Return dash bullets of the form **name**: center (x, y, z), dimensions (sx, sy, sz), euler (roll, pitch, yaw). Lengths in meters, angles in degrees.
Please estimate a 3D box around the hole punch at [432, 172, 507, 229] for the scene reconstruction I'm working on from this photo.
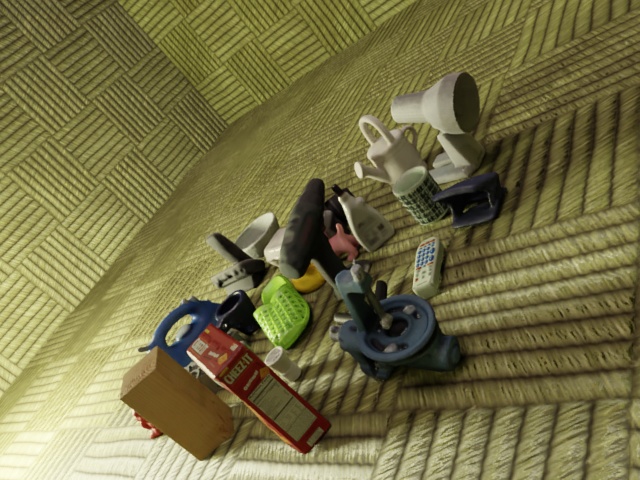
- **hole punch**: center (0.276, -0.087, 1.068), dimensions (0.108, 0.091, 0.101), euler (-16, 34, 47)

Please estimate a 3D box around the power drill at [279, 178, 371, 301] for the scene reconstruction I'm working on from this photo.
- **power drill**: center (0.009, 0.012, 1.173), dimensions (0.075, 0.209, 0.230), euler (-21, 31, 42)

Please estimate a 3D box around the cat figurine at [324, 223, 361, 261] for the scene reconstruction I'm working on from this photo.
- **cat figurine**: center (0.012, 0.005, 1.301), dimensions (0.127, 0.118, 0.067), euler (-28, 27, 31)

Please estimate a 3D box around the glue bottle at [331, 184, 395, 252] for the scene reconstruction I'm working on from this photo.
- **glue bottle**: center (0.082, -0.056, 1.221), dimensions (0.078, 0.173, 0.037), euler (-39, 23, 7)

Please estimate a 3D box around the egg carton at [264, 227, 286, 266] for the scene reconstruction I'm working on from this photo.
- **egg carton**: center (-0.077, 0.014, 1.493), dimensions (0.150, 0.069, 0.107), euler (-15, 35, 48)

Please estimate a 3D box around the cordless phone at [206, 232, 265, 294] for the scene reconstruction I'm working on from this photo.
- **cordless phone**: center (-0.254, 0.058, 1.551), dimensions (0.147, 0.185, 0.094), euler (-28, 27, 30)

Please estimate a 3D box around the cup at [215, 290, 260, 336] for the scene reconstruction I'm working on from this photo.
- **cup**: center (-0.186, 0.187, 1.327), dimensions (0.091, 0.095, 0.118), euler (-22, 30, 40)

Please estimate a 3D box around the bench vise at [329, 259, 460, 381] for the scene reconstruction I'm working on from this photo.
- **bench vise**: center (0.072, 0.129, 0.847), dimensions (0.207, 0.220, 0.121), euler (-27, 27, 33)

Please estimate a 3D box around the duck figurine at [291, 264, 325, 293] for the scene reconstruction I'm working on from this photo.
- **duck figurine**: center (-0.043, 0.069, 1.316), dimensions (0.104, 0.086, 0.078), euler (-5, 43, 55)

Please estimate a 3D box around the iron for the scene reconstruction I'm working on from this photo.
- **iron**: center (-0.337, 0.227, 1.441), dimensions (0.118, 0.142, 0.259), euler (-15, 35, 48)

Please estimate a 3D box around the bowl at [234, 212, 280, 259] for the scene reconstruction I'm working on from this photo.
- **bowl**: center (-0.172, 0.002, 1.662), dimensions (0.167, 0.075, 0.167), euler (-35, 24, 18)

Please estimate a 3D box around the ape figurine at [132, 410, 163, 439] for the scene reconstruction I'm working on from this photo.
- **ape figurine**: center (-0.380, 0.394, 1.276), dimensions (0.076, 0.092, 0.077), euler (-48, 23, -14)

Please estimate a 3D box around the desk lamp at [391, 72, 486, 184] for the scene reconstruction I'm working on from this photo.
- **desk lamp**: center (0.257, -0.232, 1.199), dimensions (0.202, 0.214, 0.118), euler (-12, 37, 50)

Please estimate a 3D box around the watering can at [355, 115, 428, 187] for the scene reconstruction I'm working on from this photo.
- **watering can**: center (0.156, -0.210, 1.350), dimensions (0.100, 0.194, 0.173), euler (-11, 38, 51)

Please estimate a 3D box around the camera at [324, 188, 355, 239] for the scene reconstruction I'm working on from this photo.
- **camera**: center (0.030, -0.068, 1.424), dimensions (0.137, 0.101, 0.143), euler (-40, 23, 6)
